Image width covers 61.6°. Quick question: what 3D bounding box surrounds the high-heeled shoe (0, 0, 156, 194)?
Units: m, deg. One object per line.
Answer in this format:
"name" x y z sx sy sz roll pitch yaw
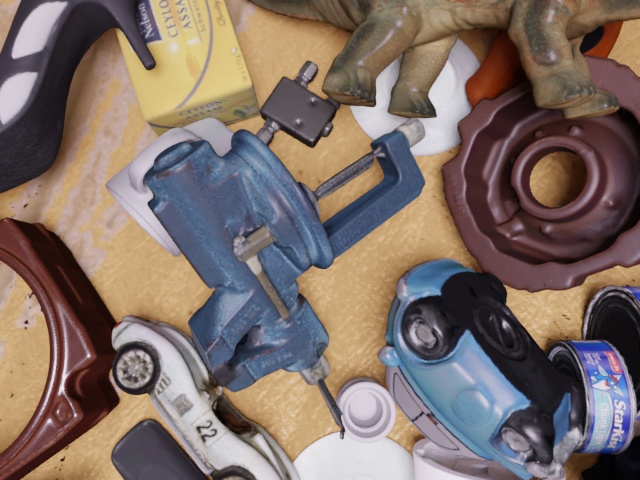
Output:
"high-heeled shoe" -0.239 -0.136 0.410 0.249 0.086 0.145 -34 84 -4

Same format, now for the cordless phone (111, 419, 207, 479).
"cordless phone" -0.126 0.247 0.412 0.146 0.088 0.184 -44 72 -6

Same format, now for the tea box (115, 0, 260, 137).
"tea box" -0.125 -0.183 0.478 0.098 0.068 0.169 -20 82 -3

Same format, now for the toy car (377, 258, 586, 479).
"toy car" 0.105 0.098 0.393 0.162 0.109 0.103 53 129 17

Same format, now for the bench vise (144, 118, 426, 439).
"bench vise" -0.005 -0.003 0.410 0.240 0.129 0.223 -36 104 -13

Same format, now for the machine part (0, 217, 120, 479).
"machine part" -0.277 0.093 0.424 0.201 0.087 0.201 -35 83 -4

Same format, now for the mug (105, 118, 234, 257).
"mug" -0.113 -0.056 0.442 0.081 0.109 0.107 37 71 19

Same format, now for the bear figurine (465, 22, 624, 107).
"bear figurine" 0.178 -0.225 0.474 0.120 0.131 0.196 -7 60 -11

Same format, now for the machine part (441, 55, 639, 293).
"machine part" 0.185 -0.046 0.419 0.180 0.056 0.179 -3 85 37

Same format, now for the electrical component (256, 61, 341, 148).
"electrical component" -0.017 -0.115 0.489 0.063 0.021 0.094 33 82 5

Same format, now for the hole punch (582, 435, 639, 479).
"hole punch" 0.294 0.202 0.404 0.142 0.092 0.116 -19 77 1

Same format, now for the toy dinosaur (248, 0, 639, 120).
"toy dinosaur" 0.074 -0.194 0.405 0.472 0.105 0.198 11 96 30

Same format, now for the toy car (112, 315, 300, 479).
"toy car" -0.090 0.137 0.420 0.056 0.073 0.202 -40 82 -3
